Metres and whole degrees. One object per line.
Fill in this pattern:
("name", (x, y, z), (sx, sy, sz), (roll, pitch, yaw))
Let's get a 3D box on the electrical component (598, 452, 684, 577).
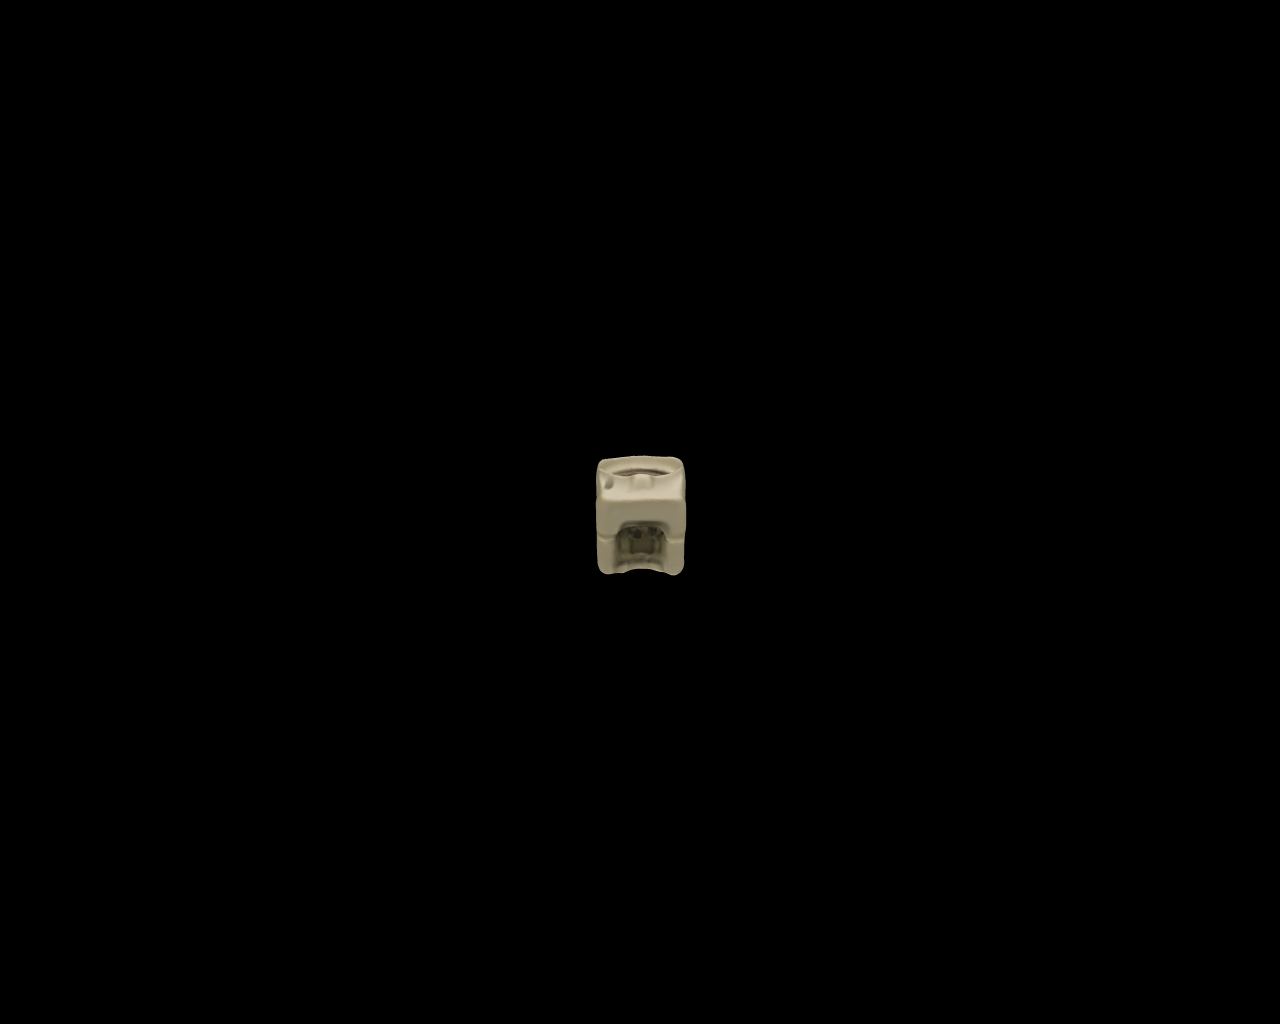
("electrical component", (0.001, -0.003, 0.650), (0.050, 0.055, 0.089), (0, 17, 0))
